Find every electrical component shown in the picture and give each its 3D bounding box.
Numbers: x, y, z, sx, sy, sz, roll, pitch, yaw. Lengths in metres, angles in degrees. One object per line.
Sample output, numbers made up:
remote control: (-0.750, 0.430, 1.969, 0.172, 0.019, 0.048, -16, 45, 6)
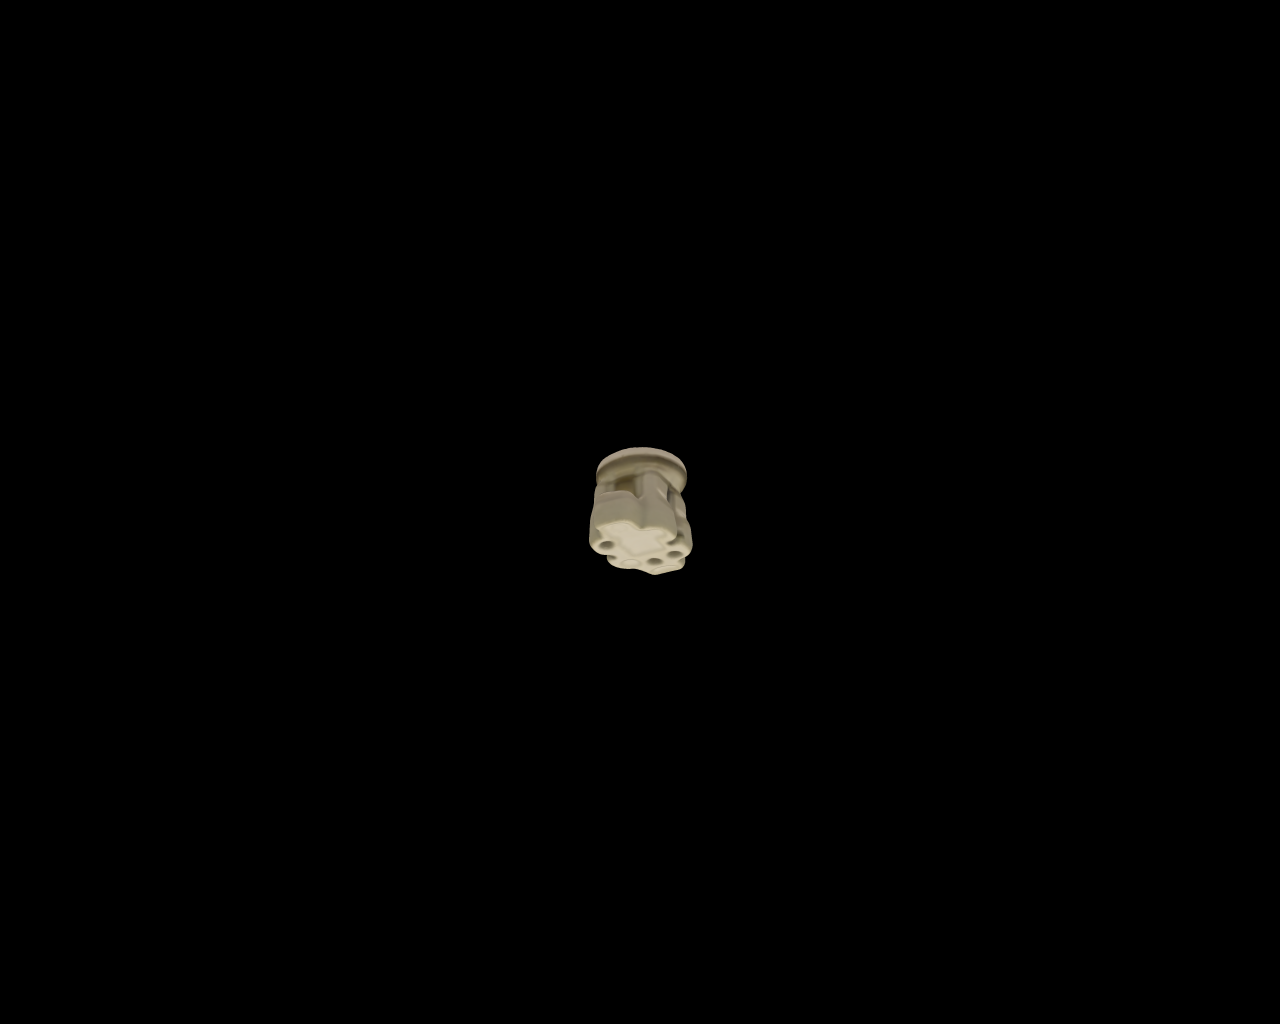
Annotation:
electrical component: (0.001, -0.003, 0.650, 0.058, 0.057, 0.078, -14, -32, 24)
